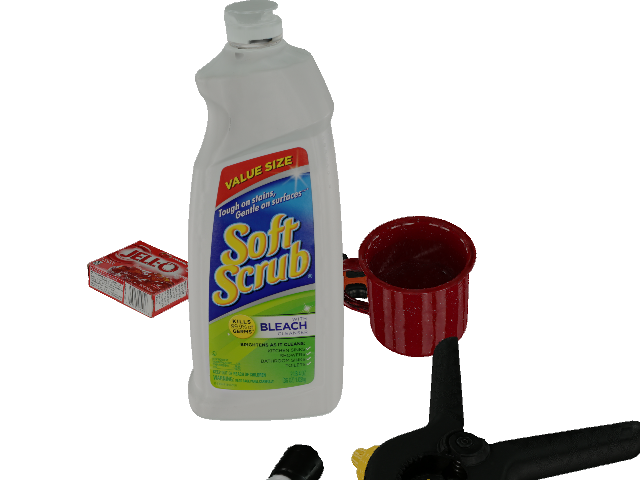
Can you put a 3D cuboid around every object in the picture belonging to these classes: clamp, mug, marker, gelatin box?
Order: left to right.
[{"bbox_3d":[-0.171,0.036,1.042,0.089,0.030,0.073,23,31,30],"label":"gelatin box"},{"bbox_3d":[-0.029,0.115,0.417,0.020,0.020,0.121,0,21,25],"label":"marker"},{"bbox_3d":[0.067,0.040,0.870,0.117,0.081,0.093,1,41,8],"label":"mug"},{"bbox_3d":[0.089,0.138,0.702,0.209,0.036,0.165,-26,39,-34],"label":"clamp"}]

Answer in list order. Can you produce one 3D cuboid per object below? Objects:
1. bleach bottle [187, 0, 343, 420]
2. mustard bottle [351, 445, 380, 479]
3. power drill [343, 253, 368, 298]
[{"bbox_3d":[-0.039,-0.014,0.631,0.102,0.251,0.068,-1,26,4],"label":"bleach bottle"},{"bbox_3d":[0.097,0.234,0.973,0.096,0.058,0.192,-15,24,-37],"label":"mustard bottle"},{"bbox_3d":[0.061,0.059,1.239,0.187,0.057,0.184,1,28,5],"label":"power drill"}]
